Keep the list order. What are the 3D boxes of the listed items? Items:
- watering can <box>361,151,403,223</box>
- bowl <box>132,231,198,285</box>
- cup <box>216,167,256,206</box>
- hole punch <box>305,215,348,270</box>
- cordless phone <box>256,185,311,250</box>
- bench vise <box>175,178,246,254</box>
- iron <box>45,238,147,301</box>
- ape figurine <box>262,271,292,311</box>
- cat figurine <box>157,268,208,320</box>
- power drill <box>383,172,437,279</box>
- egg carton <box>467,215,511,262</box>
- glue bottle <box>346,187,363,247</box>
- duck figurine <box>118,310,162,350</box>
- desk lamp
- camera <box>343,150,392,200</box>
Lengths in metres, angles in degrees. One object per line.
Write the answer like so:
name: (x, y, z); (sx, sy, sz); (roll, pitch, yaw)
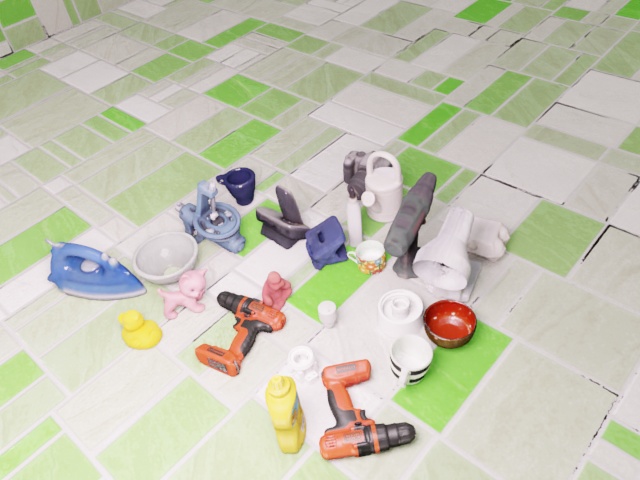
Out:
watering can: (0.166, -0.143, 1.495); (0.100, 0.194, 0.173); (2, 45, 11)
bowl: (-0.383, 0.058, 1.452); (0.167, 0.075, 0.167); (-4, 44, 4)
cup: (-0.234, -0.146, 1.627); (0.117, 0.095, 0.092); (4, 45, 12)
hole punch: (0.013, 0.005, 1.438); (0.101, 0.091, 0.108); (-15, 44, -7)
cordless phone: (-0.104, -0.082, 1.477); (0.147, 0.185, 0.094); (25, 53, 29)
bench vise: (-0.301, -0.067, 1.465); (0.207, 0.220, 0.121); (6, 46, 14)
iron: (-0.561, 0.064, 1.423); (0.257, 0.142, 0.119); (8, 46, 16)
ape figurine: (-0.105, 0.112, 1.344); (0.078, 0.092, 0.076); (-20, 45, -12)
cat figurine: (-0.319, 0.117, 1.350); (0.128, 0.118, 0.067); (-15, 44, -7)
power drill: (0.218, -0.020, 1.350); (0.075, 0.209, 0.230); (16, 49, 23)
egg carton: (0.386, -0.005, 1.411); (0.150, 0.069, 0.107); (15, 48, 22)
glue bottle: (0.085, -0.065, 1.441); (0.037, 0.173, 0.078); (-5, 44, 3)
duck figurine: (-0.414, 0.197, 1.305); (0.104, 0.086, 0.078); (15, 48, 22)
desk lamp: (0.289, 0.045, 1.269); (0.117, 0.214, 0.203); (15, 48, 22)
camera: (0.119, -0.187, 1.614); (0.142, 0.101, 0.137); (19, 50, 26)
